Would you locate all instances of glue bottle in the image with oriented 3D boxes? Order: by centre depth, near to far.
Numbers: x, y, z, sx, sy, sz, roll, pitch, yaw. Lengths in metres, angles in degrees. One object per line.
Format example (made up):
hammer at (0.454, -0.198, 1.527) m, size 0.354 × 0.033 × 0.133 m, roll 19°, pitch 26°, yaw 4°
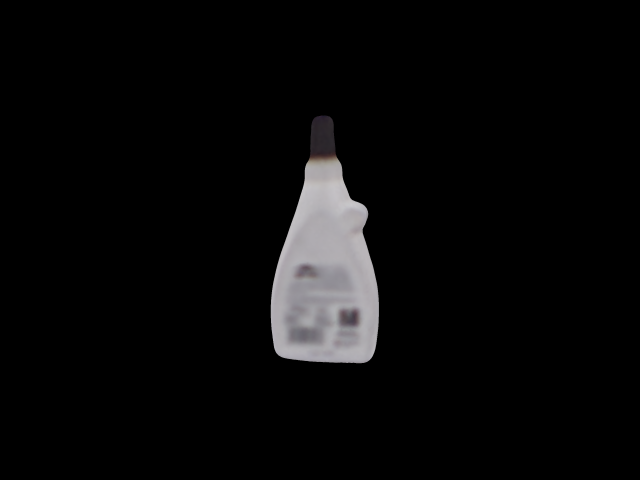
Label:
glue bottle at (0.004, 0.001, 0.400) m, size 0.078 × 0.173 × 0.037 m, roll 2°, pitch 18°, yaw 7°
